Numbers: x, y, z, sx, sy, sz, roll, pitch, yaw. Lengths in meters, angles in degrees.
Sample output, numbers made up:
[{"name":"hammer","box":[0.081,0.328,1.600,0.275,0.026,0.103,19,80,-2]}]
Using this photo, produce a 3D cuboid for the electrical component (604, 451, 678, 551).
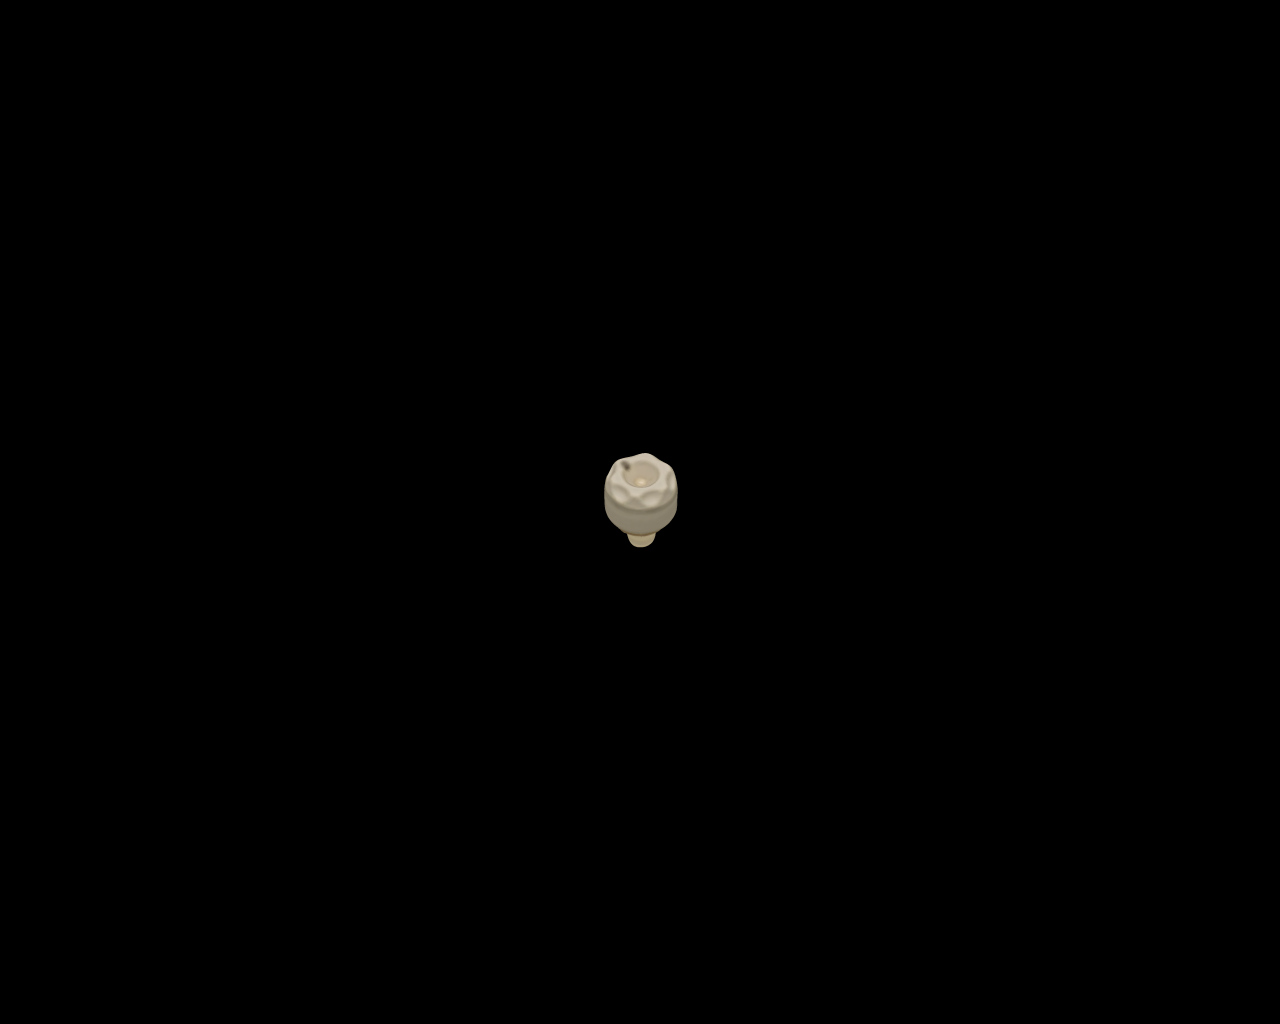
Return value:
[{"name":"electrical component","box":[0.001,-0.003,0.650,0.043,0.043,0.062,0,-43,0]}]
